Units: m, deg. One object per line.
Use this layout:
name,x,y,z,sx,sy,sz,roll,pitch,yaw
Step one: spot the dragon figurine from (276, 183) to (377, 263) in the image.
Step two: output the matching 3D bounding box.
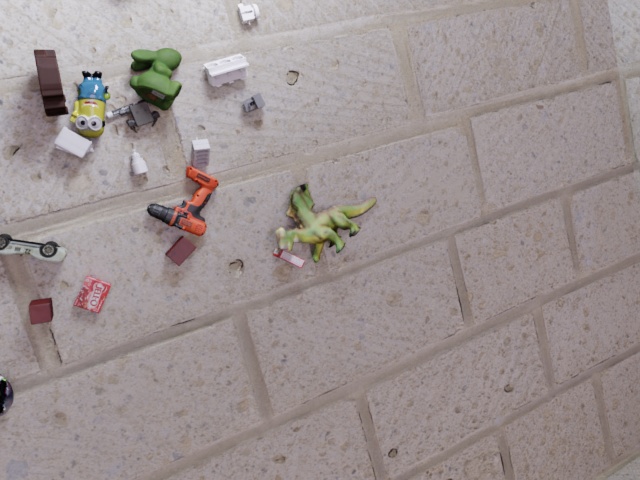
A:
dragon figurine,0.005,-0.086,1.709,0.241,0.121,0.417,48,59,-12

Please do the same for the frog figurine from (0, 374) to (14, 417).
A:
frog figurine,-0.905,0.428,1.365,0.158,0.125,0.135,-33,119,20
